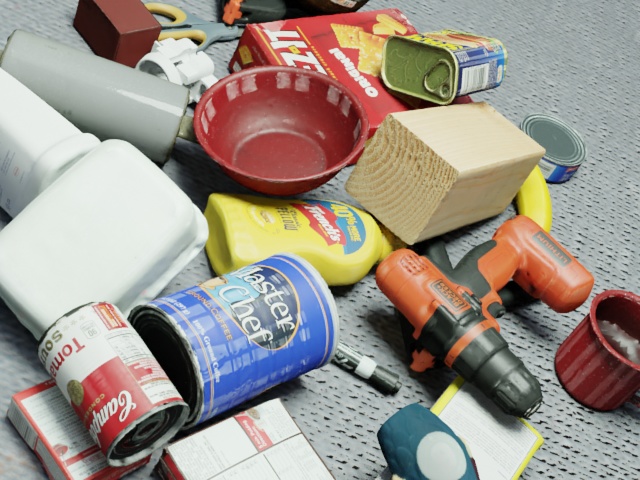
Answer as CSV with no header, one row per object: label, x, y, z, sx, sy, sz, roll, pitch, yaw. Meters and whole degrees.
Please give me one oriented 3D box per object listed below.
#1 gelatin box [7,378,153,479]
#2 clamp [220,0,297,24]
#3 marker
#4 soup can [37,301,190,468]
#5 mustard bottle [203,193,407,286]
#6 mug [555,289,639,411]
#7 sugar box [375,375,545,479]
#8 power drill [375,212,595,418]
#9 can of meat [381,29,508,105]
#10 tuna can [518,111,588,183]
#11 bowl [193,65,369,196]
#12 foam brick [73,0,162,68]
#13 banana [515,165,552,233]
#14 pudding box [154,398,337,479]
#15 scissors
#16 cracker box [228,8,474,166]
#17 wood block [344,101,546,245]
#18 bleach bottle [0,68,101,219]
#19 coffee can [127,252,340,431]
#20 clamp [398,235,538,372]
gelatin box,-0.176,0.141,0.790,0.073,0.030,0.089,-23,63,-41
clamp,-0.070,-0.291,1.225,0.120,0.039,0.171,35,34,16
marker,0.018,0.098,0.933,0.121,0.020,0.020,31,44,2
soup can,-0.149,0.102,0.767,0.068,0.069,0.102,-21,61,-38
mustard bottle,-0.006,0.001,0.980,0.191,0.058,0.096,2,37,-26
mug,0.285,0.115,1.006,0.117,0.082,0.093,40,45,11
sugar box,0.104,0.195,0.870,0.093,0.048,0.176,39,49,11
power drill,0.165,0.059,0.957,0.187,0.057,0.184,-23,62,-42
can of meat,0.128,-0.180,1.089,0.083,0.057,0.102,-18,30,-38
tuna can,0.263,-0.106,1.230,0.086,0.034,0.086,14,46,-15
bowl,-0.037,-0.092,0.991,0.162,0.055,0.162,2,47,-2
foam brick,-0.206,-0.218,1.084,0.051,0.053,0.078,-21,63,-39
banana,0.210,-0.072,1.174,0.069,0.037,0.198,-19,58,-17
pudding box,-0.055,0.180,0.810,0.113,0.039,0.090,-20,62,-36
scissors,-0.119,-0.240,1.174,0.096,0.016,0.201,43,41,19
cracker box,0.036,-0.166,1.143,0.213,0.072,0.164,-14,59,-35
wood block,0.126,-0.070,1.048,0.091,0.090,0.205,42,29,20
bleach bottle,-0.302,-0.121,0.912,0.251,0.103,0.068,42,41,11
coffee can,-0.069,0.078,0.848,0.140,0.103,0.103,-20,62,-38
clamp,0.139,0.057,1.018,0.164,0.036,0.209,27,41,-1
